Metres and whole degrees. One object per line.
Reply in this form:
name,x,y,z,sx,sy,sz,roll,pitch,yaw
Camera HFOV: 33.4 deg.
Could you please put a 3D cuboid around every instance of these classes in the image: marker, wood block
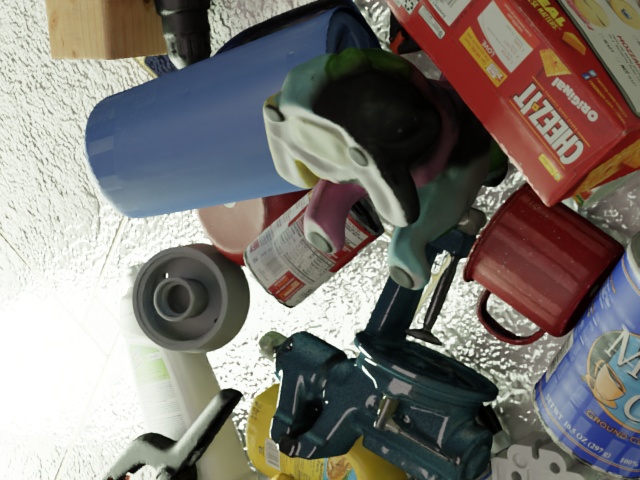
marker,0.158,0.185,0.862,0.020,0.020,0.121,-40,76,40
wood block,-0.198,-0.274,0.987,0.090,0.090,0.206,9,108,39

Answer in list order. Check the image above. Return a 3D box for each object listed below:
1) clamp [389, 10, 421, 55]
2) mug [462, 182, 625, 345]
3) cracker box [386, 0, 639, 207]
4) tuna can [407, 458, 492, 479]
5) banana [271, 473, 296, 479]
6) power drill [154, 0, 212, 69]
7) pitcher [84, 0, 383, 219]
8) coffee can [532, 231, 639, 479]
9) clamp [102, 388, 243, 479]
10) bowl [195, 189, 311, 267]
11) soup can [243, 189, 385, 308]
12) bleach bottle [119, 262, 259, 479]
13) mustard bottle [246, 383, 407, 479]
clamp,0.095,-0.213,0.787,0.172,0.039,0.120,-45,64,41
mug,0.157,0.025,0.768,0.081,0.093,0.117,38,114,21
cracker box,0.159,-0.121,0.641,0.164,0.213,0.072,54,132,15
tuna can,0.106,0.208,0.869,0.086,0.085,0.034,-19,91,42
banana,-0.006,0.269,0.977,0.070,0.037,0.197,6,137,46
power drill,-0.097,-0.237,0.897,0.188,0.057,0.184,9,111,61
pitcher,-0.064,-0.100,0.864,0.243,0.149,0.145,-12,101,26
coffee can,0.221,0.078,0.720,0.103,0.102,0.140,41,126,24
clamp,-0.134,0.220,1.025,0.210,0.036,0.164,-3,94,38
bowl,-0.064,-0.037,0.965,0.162,0.055,0.162,13,110,37
soup can,-0.006,0.001,0.893,0.102,0.068,0.068,-41,74,16
bleach bottle,-0.144,0.143,1.084,0.103,0.067,0.251,-18,88,39
mustard bottle,0.019,0.208,0.961,0.192,0.058,0.096,24,127,34
